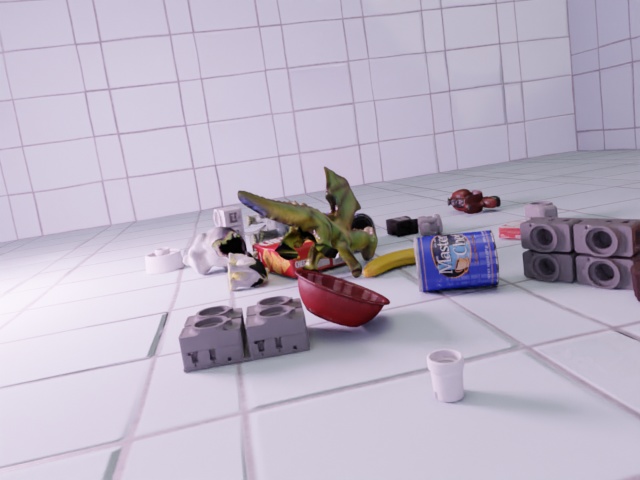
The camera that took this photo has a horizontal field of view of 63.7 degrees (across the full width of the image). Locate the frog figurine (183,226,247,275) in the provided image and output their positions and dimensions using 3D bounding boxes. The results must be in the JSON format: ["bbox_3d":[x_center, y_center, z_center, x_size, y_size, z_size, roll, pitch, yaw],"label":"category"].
[{"bbox_3d":[-0.276,0.032,1.358,0.158,0.125,0.136,-12,-28,40],"label":"frog figurine"}]

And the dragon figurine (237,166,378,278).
[{"bbox_3d":[0.003,-0.058,1.148,0.121,0.404,0.249,-20,40,37],"label":"dragon figurine"}]
